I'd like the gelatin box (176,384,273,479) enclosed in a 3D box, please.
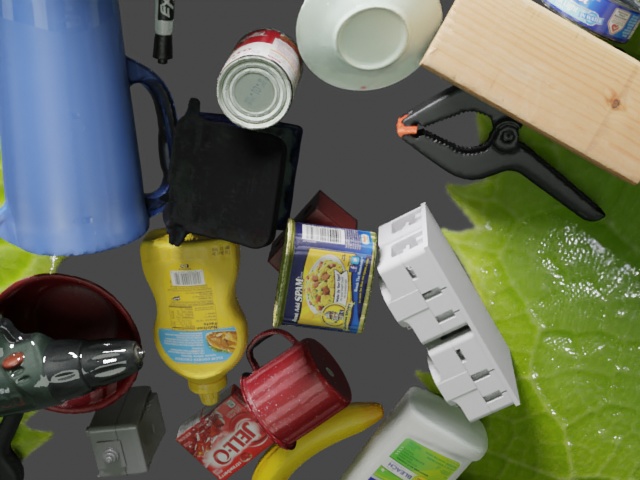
[{"bbox_3d":[-0.098,0.208,1.147,0.089,0.030,0.073,-39,106,19],"label":"gelatin box"}]

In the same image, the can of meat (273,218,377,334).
[{"bbox_3d":[0.004,0.035,0.991,0.084,0.057,0.102,7,115,-4],"label":"can of meat"}]

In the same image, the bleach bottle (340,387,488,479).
[{"bbox_3d":[0.070,0.277,1.148,0.102,0.068,0.251,29,115,-7],"label":"bleach bottle"}]

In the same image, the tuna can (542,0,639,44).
[{"bbox_3d":[0.233,-0.202,0.913,0.086,0.086,0.034,24,114,-6],"label":"tuna can"}]

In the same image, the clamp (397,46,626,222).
[{"bbox_3d":[0.178,-0.091,0.991,0.210,0.036,0.164,-4,108,4],"label":"clamp"}]

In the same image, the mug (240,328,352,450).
[{"bbox_3d":[-0.028,0.143,1.088,0.081,0.093,0.117,-35,81,12],"label":"mug"}]

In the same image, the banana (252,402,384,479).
[{"bbox_3d":[-0.017,0.230,1.150,0.069,0.037,0.198,28,116,-29],"label":"banana"}]

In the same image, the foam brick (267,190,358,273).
[{"bbox_3d":[-0.007,0.001,1.038,0.051,0.053,0.078,38,110,-12],"label":"foam brick"}]

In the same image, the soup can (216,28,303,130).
[{"bbox_3d":[-0.053,-0.144,0.951,0.068,0.102,0.068,2,114,4],"label":"soup can"}]

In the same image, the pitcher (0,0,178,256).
[{"bbox_3d":[-0.220,-0.118,0.971,0.145,0.149,0.243,6,111,18],"label":"pitcher"}]

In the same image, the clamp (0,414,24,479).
[{"bbox_3d":[-0.381,0.234,1.174,0.120,0.039,0.171,7,114,3],"label":"clamp"}]

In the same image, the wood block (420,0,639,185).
[{"bbox_3d":[0.196,-0.138,0.912,0.206,0.090,0.091,30,100,0],"label":"wood block"}]

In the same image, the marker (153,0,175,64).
[{"bbox_3d":[-0.141,-0.220,0.969,0.020,0.020,0.121,7,114,1],"label":"marker"}]

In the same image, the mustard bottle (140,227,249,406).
[{"bbox_3d":[-0.122,0.082,1.078,0.096,0.058,0.192,-2,113,6],"label":"mustard bottle"}]

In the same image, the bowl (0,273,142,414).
[{"bbox_3d":[-0.257,0.097,1.096,0.162,0.055,0.162,2,114,4],"label":"bowl"}]
